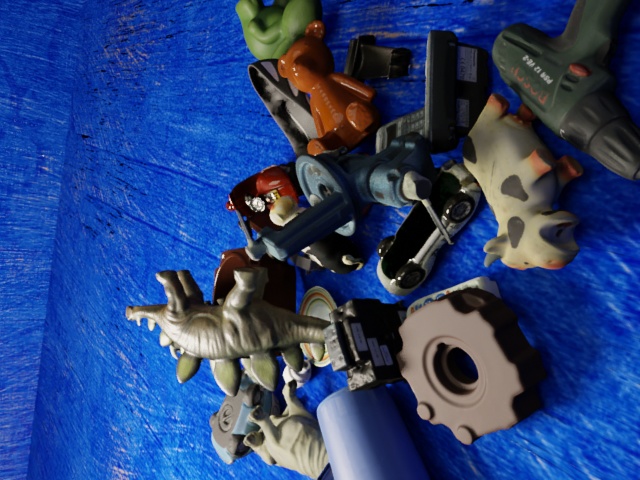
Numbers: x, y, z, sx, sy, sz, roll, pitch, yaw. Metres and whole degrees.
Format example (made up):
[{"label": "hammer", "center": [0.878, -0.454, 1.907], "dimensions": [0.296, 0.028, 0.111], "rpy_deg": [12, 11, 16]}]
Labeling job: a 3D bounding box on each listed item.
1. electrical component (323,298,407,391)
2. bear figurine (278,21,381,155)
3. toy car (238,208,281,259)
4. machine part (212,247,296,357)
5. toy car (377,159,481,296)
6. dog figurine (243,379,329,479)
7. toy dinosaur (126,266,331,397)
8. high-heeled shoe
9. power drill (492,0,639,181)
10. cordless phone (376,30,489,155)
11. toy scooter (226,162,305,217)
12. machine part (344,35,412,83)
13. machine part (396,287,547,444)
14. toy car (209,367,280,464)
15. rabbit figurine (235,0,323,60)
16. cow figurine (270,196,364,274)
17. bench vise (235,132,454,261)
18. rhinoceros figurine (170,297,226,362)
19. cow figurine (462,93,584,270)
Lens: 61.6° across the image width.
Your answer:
[{"label": "electrical component", "center": [0.070, 0.139, 0.724], "dimensions": [0.058, 0.134, 0.115], "rpy_deg": [-42, 54, 41]}, {"label": "bear figurine", "center": [0.004, -0.225, 0.806], "dimensions": [0.120, 0.132, 0.196], "rpy_deg": [-35, 91, 28]}, {"label": "toy car", "center": [-0.080, -0.021, 0.949], "dimensions": [0.053, 0.089, 0.202], "rpy_deg": [58, 166, -25]}, {"label": "machine part", "center": [-0.129, 0.115, 1.002], "dimensions": [0.202, 0.087, 0.201], "rpy_deg": [-7, 81, 55]}, {"label": "toy car", "center": [0.140, -0.013, 0.713], "dimensions": [0.201, 0.056, 0.074], "rpy_deg": [-59, 40, 27]}, {"label": "dog figurine", "center": [-0.017, 0.345, 0.857], "dimensions": [0.191, 0.121, 0.172], "rpy_deg": [38, 151, 28]}, {"label": "toy dinosaur", "center": [-0.121, 0.139, 0.855], "dimensions": [0.472, 0.105, 0.198], "rpy_deg": [-2, 90, 21]}, {"label": "high-heeled shoe", "center": [-0.046, -0.183, 0.890], "dimensions": [0.086, 0.145, 0.248], "rpy_deg": [-27, 65, 48]}, {"label": "power drill", "center": [0.291, -0.198, 0.531], "dimensions": [0.232, 0.086, 0.207], "rpy_deg": [55, 135, 42]}, {"label": "cordless phone", "center": [0.133, -0.183, 0.726], "dimensions": [0.184, 0.089, 0.146], "rpy_deg": [175, 97, -64]}, {"label": "toy scooter", "center": [-0.097, -0.081, 0.928], "dimensions": [0.075, 0.135, 0.184], "rpy_deg": [64, 171, -17]}, {"label": "machine part", "center": [0.082, -0.274, 0.825], "dimensions": [0.139, 0.039, 0.084], "rpy_deg": [31, 106, 50]}, {"label": "machine part", "center": [0.169, 0.146, 0.631], "dimensions": [0.180, 0.056, 0.179], "rpy_deg": [15, 111, 46]}, {"label": "toy car", "center": [-0.126, 0.317, 0.977], "dimensions": [0.109, 0.103, 0.161], "rpy_deg": [20, 88, 53]}, {"label": "rabbit figurine", "center": [-0.063, -0.370, 0.949], "dimensions": [0.170, 0.121, 0.159], "rpy_deg": [6, 98, 54]}, {"label": "cow figurine", "center": [-0.003, -0.001, 0.807], "dimensions": [0.098, 0.167, 0.068], "rpy_deg": [36, 90, 42]}, {"label": "bench vise", "center": [0.021, -0.042, 0.658], "dimensions": [0.224, 0.241, 0.128], "rpy_deg": [33, 152, 50]}, {"label": "rhinoceros figurine", "center": [-0.223, 0.170, 1.006], "dimensions": [0.190, 0.073, 0.112], "rpy_deg": [-28, 76, 49]}, {"label": "cow figurine", "center": [0.217, -0.052, 0.592], "dimensions": [0.127, 0.085, 0.195], "rpy_deg": [-59, 39, 43]}]
